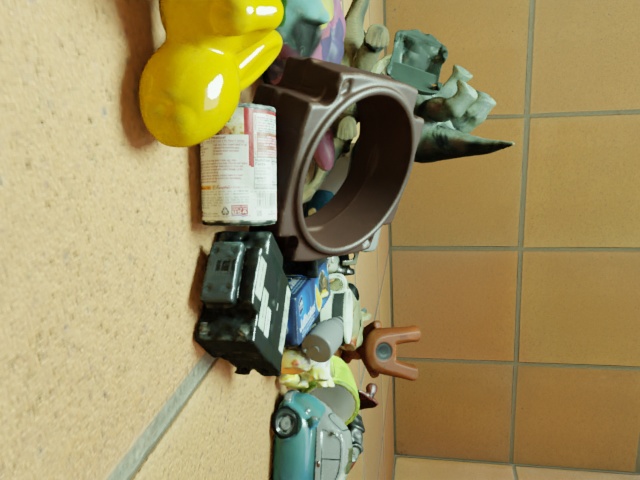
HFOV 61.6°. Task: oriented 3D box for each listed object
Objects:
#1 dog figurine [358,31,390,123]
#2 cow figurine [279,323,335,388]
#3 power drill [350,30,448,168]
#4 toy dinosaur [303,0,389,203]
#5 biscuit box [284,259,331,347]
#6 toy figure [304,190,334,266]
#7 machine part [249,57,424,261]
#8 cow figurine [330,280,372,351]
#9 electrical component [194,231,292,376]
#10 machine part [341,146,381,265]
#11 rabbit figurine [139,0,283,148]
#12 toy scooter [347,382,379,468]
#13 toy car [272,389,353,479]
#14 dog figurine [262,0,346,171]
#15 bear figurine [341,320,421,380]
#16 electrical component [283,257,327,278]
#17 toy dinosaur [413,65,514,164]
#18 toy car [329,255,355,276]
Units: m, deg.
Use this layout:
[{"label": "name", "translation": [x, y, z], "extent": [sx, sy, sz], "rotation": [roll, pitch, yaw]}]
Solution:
[{"label": "dog figurine", "translation": [0.045, -0.299, 1.079], "extent": [0.190, 0.121, 0.172], "rotation": [-59, -171, -9]}, {"label": "cow figurine", "translation": [-0.021, 0.149, 0.732], "extent": [0.167, 0.068, 0.098], "rotation": [71, 16, -67]}, {"label": "power drill", "translation": [0.102, -0.167, 0.749], "extent": [0.207, 0.086, 0.232], "rotation": [103, 3, -61]}, {"label": "toy dinosaur", "translation": [0.036, -0.265, 0.866], "extent": [0.198, 0.105, 0.471], "rotation": [114, -5, -79]}, {"label": "biscuit box", "translation": [-0.034, 0.073, 0.686], "extent": [0.203, 0.063, 0.059], "rotation": [-47, 134, -74]}, {"label": "toy figure", "translation": [-0.004, -0.003, 0.862], "extent": [0.064, 0.058, 0.154], "rotation": [17, 71, -38]}, {"label": "machine part", "translation": [0.016, -0.083, 0.580], "extent": [0.201, 0.087, 0.200], "rotation": [-8, 120, -49]}, {"label": "cow figurine", "translation": [0.047, 0.149, 1.053], "extent": [0.194, 0.086, 0.127], "rotation": [77, 23, -46]}, {"label": "electrical component", "translation": [-0.070, 0.057, 0.515], "extent": [0.134, 0.058, 0.115], "rotation": [72, 19, -56]}, {"label": "machine part", "translation": [0.076, -0.070, 0.905], "extent": [0.079, 0.079, 0.243], "rotation": [-52, 153, -72]}, {"label": "rabbit figurine", "translation": [-0.086, -0.152, 0.377], "extent": [0.162, 0.122, 0.173], "rotation": [-81, -177, -79]}, {"label": "toy scooter", "translation": [0.044, 0.306, 0.900], "extent": [0.075, 0.135, 0.184], "rotation": [39, 34, -22]}, {"label": "toy car", "translation": [-0.008, 0.282, 0.713], "extent": [0.109, 0.103, 0.161], "rotation": [59, 31, -67]}, {"label": "dog figurine", "translation": [-0.028, -0.189, 0.618], "extent": [0.191, 0.109, 0.219], "rotation": [-44, 135, -76]}, {"label": "bear figurine", "translation": [0.122, 0.235, 1.179], "extent": [0.196, 0.132, 0.120], "rotation": [160, -65, -75]}, {"label": "electrical component", "translation": [-0.025, 0.006, 0.700], "extent": [0.119, 0.075, 0.047], "rotation": [-57, 146, -63]}, {"label": "toy dinosaur", "translation": [0.174, -0.197, 0.888], "extent": [0.192, 0.131, 0.405], "rotation": [-53, -157, 29]}, {"label": "toy car", "translation": [0.029, 0.032, 1.023], "extent": [0.201, 0.056, 0.073], "rotation": [24, 60, -79]}]
